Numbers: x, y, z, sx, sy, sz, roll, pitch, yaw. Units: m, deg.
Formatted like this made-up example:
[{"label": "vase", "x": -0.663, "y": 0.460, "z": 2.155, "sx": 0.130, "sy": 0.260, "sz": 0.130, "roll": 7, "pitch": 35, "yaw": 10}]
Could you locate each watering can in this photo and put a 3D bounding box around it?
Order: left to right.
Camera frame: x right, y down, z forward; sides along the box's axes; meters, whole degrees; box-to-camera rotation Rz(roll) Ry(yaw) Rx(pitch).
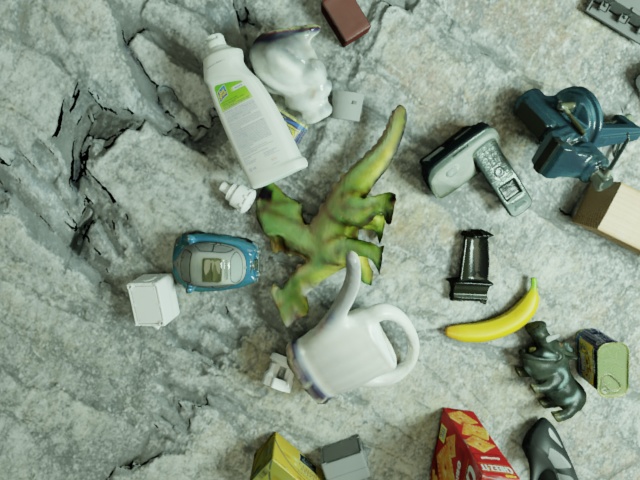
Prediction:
[{"label": "watering can", "x": 0.041, "y": 0.165, "z": 0.877, "sx": 0.224, "sy": 0.106, "sz": 0.341, "roll": -28, "pitch": 128, "yaw": 7}]

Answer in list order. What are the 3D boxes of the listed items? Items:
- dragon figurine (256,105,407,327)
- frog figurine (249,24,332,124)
[{"label": "dragon figurine", "x": 0.003, "y": -0.045, "z": 0.901, "sx": 0.243, "sy": 0.122, "sz": 0.409, "roll": 10, "pitch": 94, "yaw": 5}, {"label": "frog figurine", "x": -0.048, "y": -0.270, "z": 0.864, "sx": 0.137, "sy": 0.124, "sz": 0.157, "roll": 1, "pitch": 109, "yaw": 31}]
